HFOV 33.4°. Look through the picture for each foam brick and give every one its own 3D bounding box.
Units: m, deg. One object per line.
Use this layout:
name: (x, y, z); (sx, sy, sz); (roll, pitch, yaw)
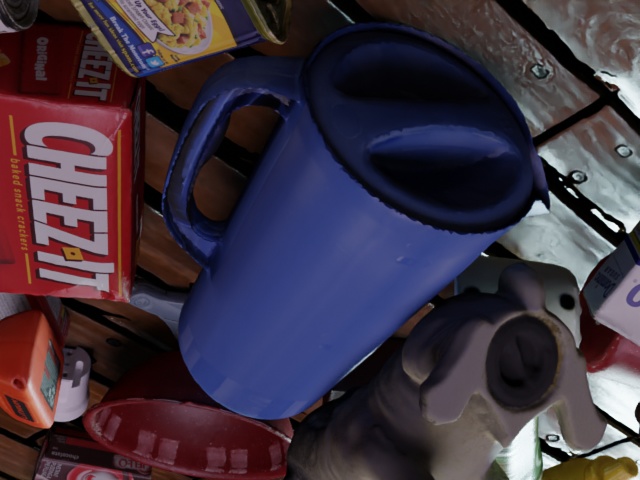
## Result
foam brick: (0.042, 0.104, 0.769); (0.078, 0.051, 0.053); (5, 139, -5)

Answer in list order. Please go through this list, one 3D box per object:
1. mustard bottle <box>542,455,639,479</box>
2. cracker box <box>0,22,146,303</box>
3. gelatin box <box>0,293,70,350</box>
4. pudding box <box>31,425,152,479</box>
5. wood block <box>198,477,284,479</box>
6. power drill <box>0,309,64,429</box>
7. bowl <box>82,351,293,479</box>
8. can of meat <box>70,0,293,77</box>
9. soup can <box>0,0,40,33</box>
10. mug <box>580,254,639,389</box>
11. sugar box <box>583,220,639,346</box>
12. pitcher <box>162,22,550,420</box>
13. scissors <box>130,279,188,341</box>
mustard bottle: (0.203, 0.235, 0.908); (0.096, 0.058, 0.192); (19, 136, -19)
cracker box: (-0.208, -0.043, 0.593); (0.213, 0.072, 0.164); (5, 139, -5)
gelatin box: (-0.224, 0.044, 0.726); (0.089, 0.030, 0.073); (-1, 140, 5)
pudding box: (-0.197, 0.206, 0.903); (0.090, 0.039, 0.114); (15, 137, -15)
wood block: (-0.066, 0.253, 0.913); (0.090, 0.091, 0.206); (31, 131, -29)
power drill: (-0.264, 0.070, 0.669); (0.187, 0.057, 0.184); (6, 156, 0)
bowl: (-0.088, 0.125, 0.780); (0.162, 0.055, 0.162); (8, 150, 4)
can of meat: (-0.071, -0.130, 0.501); (0.084, 0.057, 0.102); (-13, 136, 19)
soup can: (-0.191, -0.128, 0.499); (0.102, 0.068, 0.068); (-3, 139, 5)
mug: (0.212, 0.056, 0.693); (0.081, 0.093, 0.117); (16, 173, -9)
sugar box: (0.235, -0.008, 0.584); (0.093, 0.048, 0.176); (30, 109, -7)
pitcher: (-0.004, 0.001, 0.602); (0.144, 0.149, 0.243); (-25, 161, -40)
scissors: (-0.100, 0.034, 0.719); (0.096, 0.016, 0.201); (-25, 133, 30)
